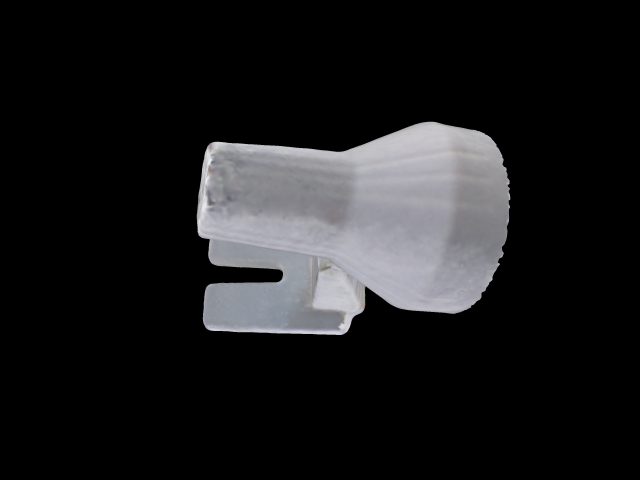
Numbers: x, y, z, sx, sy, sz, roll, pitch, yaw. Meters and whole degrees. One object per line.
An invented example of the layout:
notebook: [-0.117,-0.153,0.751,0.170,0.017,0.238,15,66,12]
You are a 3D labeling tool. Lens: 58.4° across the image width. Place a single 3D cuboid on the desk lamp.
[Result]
desk lamp: [0.004,0.001,0.400,0.203,0.213,0.118,0,69,0]
